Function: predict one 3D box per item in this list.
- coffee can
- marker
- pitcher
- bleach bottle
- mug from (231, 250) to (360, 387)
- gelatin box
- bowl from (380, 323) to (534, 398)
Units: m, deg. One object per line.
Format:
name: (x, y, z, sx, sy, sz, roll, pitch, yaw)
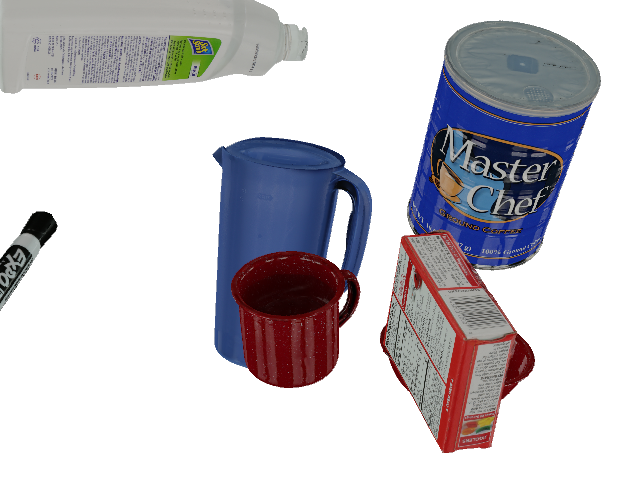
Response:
coffee can: (0.122, -0.065, 0.737, 0.102, 0.140, 0.103, 5, 42, -5)
marker: (-0.194, 0.021, 0.662, 0.020, 0.020, 0.121, 0, 37, 16)
pitcher: (-0.043, 0.016, 1.166, 0.144, 0.243, 0.149, -1, 19, -22)
bleach bottle: (-0.137, -0.165, 0.886, 0.250, 0.068, 0.103, 1, -27, -15)
mug: (-0.016, 0.063, 0.895, 0.117, 0.081, 0.093, -25, 41, -30)
gelatin box: (0.063, 0.049, 0.534, 0.030, 0.073, 0.089, -5, 35, -16)
bowl: (0.140, 0.133, 1.120, 0.162, 0.055, 0.162, 5, 25, -2)
